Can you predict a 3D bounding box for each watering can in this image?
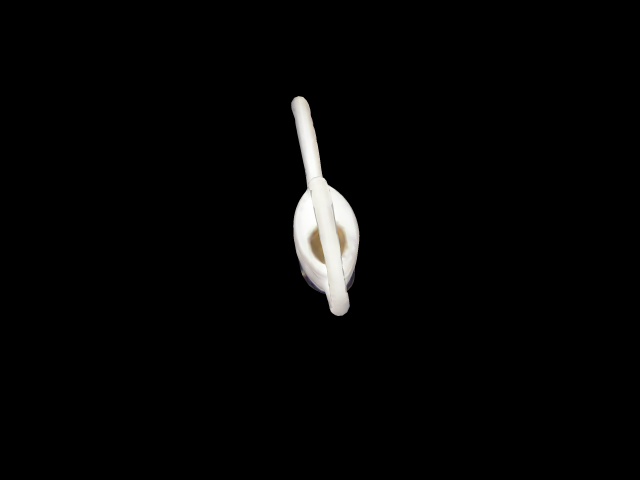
[{"bbox_3d":[0.003,-0.043,0.850,0.104,0.353,0.221,-10,-19,-3],"label":"watering can"}]
